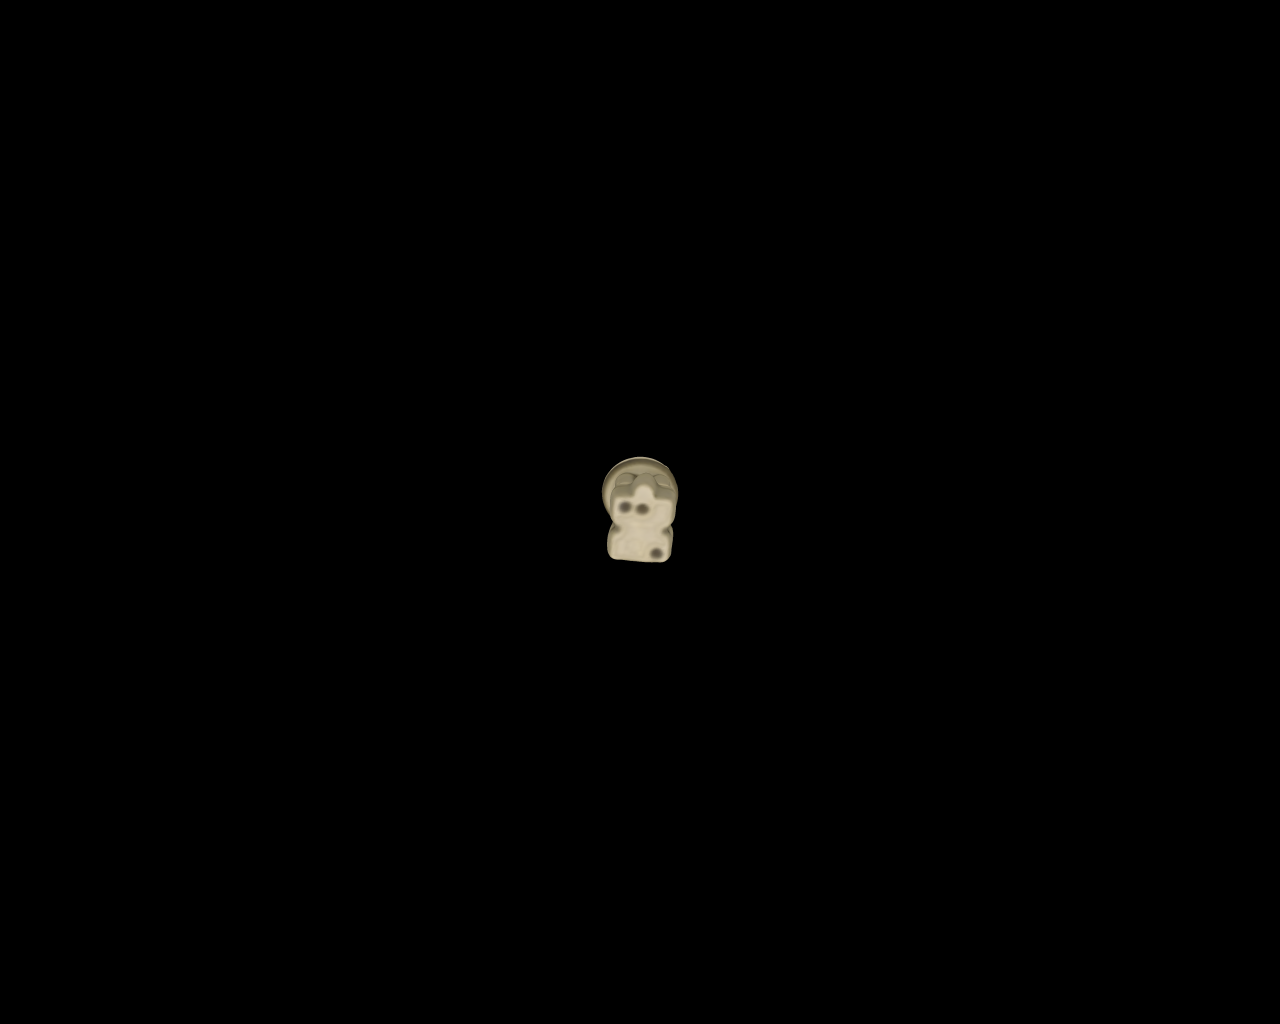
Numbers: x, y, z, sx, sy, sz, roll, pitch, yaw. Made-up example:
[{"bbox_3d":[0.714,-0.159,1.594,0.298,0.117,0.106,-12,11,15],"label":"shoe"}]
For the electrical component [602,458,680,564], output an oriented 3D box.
[{"bbox_3d":[0.001,-0.003,0.650,0.048,0.066,0.055,4,28,-2],"label":"electrical component"}]
